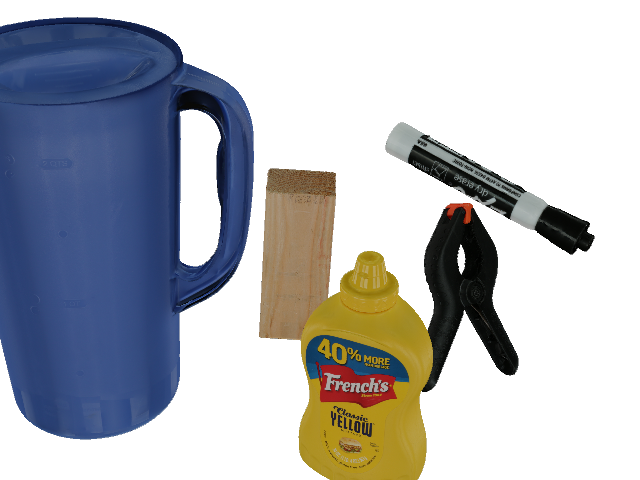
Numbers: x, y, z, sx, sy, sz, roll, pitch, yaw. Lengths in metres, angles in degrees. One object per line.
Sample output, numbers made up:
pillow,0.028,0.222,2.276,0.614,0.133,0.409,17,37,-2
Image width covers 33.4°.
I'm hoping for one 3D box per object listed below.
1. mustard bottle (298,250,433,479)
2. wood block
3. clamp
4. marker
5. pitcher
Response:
mustard bottle,0.033,0.093,0.778,0.096,0.192,0.058,14,33,21
wood block,-0.031,0.018,1.401,0.090,0.206,0.091,4,24,-2
clamp,0.123,0.055,0.968,0.120,0.171,0.039,-16,6,-40
marker,0.089,-0.027,0.564,0.121,0.020,0.020,31,12,20
pitcher,-0.133,-0.002,0.644,0.144,0.243,0.149,-23,38,-34
